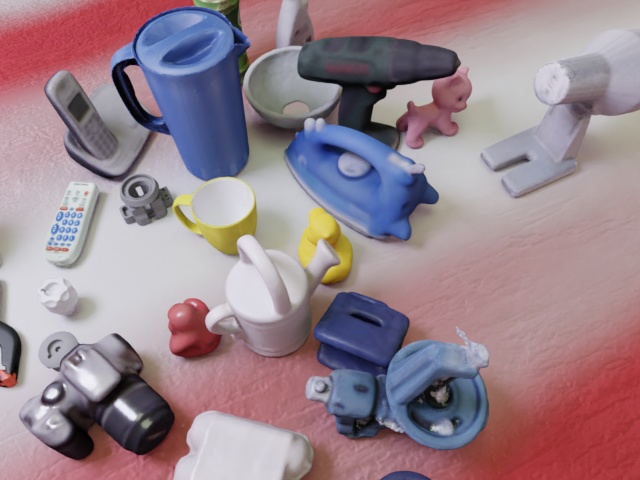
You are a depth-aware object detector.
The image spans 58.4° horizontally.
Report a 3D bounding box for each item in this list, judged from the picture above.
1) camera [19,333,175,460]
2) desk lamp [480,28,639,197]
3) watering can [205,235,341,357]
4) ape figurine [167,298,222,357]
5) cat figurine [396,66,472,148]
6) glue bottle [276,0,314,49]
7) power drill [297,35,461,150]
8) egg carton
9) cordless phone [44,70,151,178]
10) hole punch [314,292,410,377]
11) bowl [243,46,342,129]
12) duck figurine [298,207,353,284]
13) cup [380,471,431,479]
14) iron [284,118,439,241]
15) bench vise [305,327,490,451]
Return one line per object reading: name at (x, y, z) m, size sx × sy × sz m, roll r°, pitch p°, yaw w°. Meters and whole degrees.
camera at (-0.252, 0.197, 0.671) m, size 0.136 × 0.101 × 0.143 m, roll 34°, pitch 65°, yaw 20°
desk lamp at (0.364, -0.188, 0.831) m, size 0.203 × 0.214 × 0.117 m, roll -25°, pitch 61°, yaw -13°
watering can at (-0.058, 0.057, 0.699) m, size 0.100 × 0.194 × 0.173 m, roll 33°, pitch 64°, yaw 20°
ape figurine at (-0.167, 0.108, 0.730) m, size 0.076 × 0.092 × 0.078 m, roll 27°, pitch 62°, yaw 17°
cat figurine at (0.188, -0.221, 0.911) m, size 0.128 × 0.118 × 0.067 m, roll -23°, pitch 60°, yaw -13°
glue bottle at (-0.046, -0.381, 0.983) m, size 0.037 × 0.173 × 0.078 m, roll 35°, pitch 65°, yaw 21°
power drill at (0.081, -0.217, 0.858) m, size 0.229 × 0.208 × 0.076 m, roll 14°, pitch 59°, yaw 10°
egg carton at (-0.086, 0.259, 0.648) m, size 0.150 × 0.069 × 0.107 m, roll 11°, pitch 59°, yaw 8°
cordless phone at (-0.336, -0.199, 0.869) m, size 0.094 × 0.185 × 0.147 m, roll 12°, pitch 59°, yaw 9°
hole punch at (0.052, 0.114, 0.722) m, size 0.108 × 0.091 × 0.101 m, roll 20°, pitch 61°, yaw 13°
bowl at (-0.040, -0.241, 0.954) m, size 0.167 × 0.075 × 0.167 m, roll 0°, pitch 58°, yaw 1°
duck figurine at (0.007, 0.003, 0.795) m, size 0.077 × 0.086 × 0.104 m, roll -14°, pitch 59°, yaw -7°
cup at (0.077, 0.306, 0.601) m, size 0.118 × 0.095 × 0.091 m, roll -27°, pitch 61°, yaw -15°
iron at (0.045, -0.112, 0.833) m, size 0.257 × 0.141 × 0.119 m, roll 30°, pitch 64°, yaw 18°
bench vise at (0.093, 0.168, 0.612) m, size 0.207 × 0.220 × 0.121 m, roll -13°, pitch 59°, yaw -7°
